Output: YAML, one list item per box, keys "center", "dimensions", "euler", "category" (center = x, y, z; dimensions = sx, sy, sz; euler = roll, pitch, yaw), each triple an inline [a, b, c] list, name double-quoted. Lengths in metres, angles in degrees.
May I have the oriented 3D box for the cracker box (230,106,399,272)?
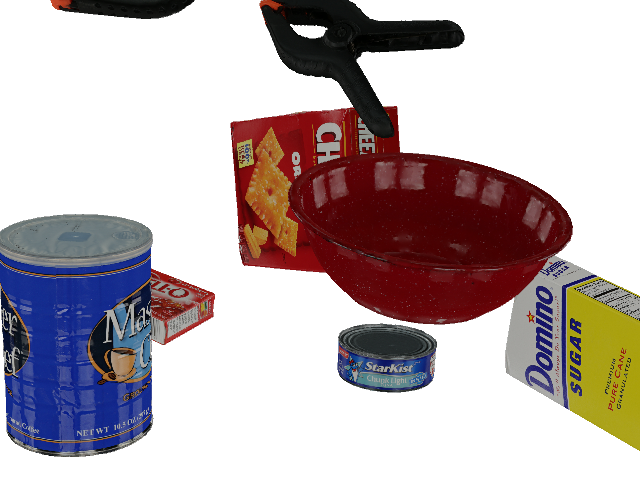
- center: [-0.008, -0.051, 1.112]
  dimensions: [0.071, 0.164, 0.214]
  euler: [-7, 6, -36]
  category: "cracker box"

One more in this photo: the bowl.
- center: [0.060, 0.003, 0.616]
  dimensions: [0.162, 0.055, 0.162]
  euler: [4, 25, -2]
  category: "bowl"

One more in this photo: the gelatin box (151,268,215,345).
- center: [-0.158, 0.060, 1.021]
  dimensions: [0.089, 0.030, 0.073]
  euler: [20, 28, 29]
  category: "gelatin box"

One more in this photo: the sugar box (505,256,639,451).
- center: [0.209, 0.085, 0.738]
  dimensions: [0.048, 0.093, 0.176]
  euler: [-16, 30, -39]
  category: "sugar box"

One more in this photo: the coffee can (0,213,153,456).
- center: [-0.167, 0.062, 0.735]
  dimensions: [0.103, 0.140, 0.103]
  euler: [2, 17, -1]
  category: "coffee can"

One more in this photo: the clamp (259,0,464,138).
- center: [0.030, -0.166, 0.883]
  dimensions: [0.172, 0.120, 0.039]
  euler: [38, -23, 22]
  category: "clamp"

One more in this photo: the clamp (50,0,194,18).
- center: [-0.078, -0.197, 0.706]
  dimensions: [0.210, 0.164, 0.036]
  euler: [-32, -16, -9]
  category: "clamp"

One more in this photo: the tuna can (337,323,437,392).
- center: [0.057, 0.102, 0.927]
  dimensions: [0.086, 0.034, 0.086]
  euler: [2, 14, -1]
  category: "tuna can"
